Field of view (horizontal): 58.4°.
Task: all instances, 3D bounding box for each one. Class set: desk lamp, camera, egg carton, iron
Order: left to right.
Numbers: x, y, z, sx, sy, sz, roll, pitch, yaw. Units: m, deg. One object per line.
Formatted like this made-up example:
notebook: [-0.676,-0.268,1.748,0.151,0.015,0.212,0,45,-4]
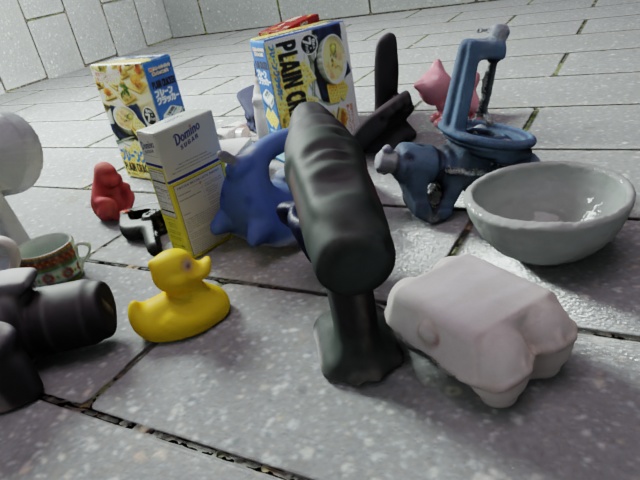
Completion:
desk lamp: [-0.462,-0.055,0.778,0.117,0.214,0.203,-4,28,13]
camera: [-0.284,0.083,0.569,0.137,0.101,0.143,-12,27,-2]
iron: [-0.030,-0.091,0.767,0.118,0.142,0.259,16,37,41]
egg carton: [0.127,0.070,0.478,0.107,0.069,0.149,-24,30,-24]

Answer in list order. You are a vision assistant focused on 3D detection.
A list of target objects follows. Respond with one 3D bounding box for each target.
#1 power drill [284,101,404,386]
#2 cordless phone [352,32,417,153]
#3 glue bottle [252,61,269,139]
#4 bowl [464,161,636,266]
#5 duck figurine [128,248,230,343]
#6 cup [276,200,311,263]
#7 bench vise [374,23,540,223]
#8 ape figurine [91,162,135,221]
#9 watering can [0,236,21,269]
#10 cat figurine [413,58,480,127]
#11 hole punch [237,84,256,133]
power drill: [0.016,0.005,0.490,0.075,0.209,0.229,-13,27,-3]
cordless phone: [0.098,-0.249,0.978,0.093,0.185,0.148,6,31,29]
glue bottle: [-0.100,-0.243,1.053,0.037,0.173,0.078,-3,28,15]
bowl: [0.238,-0.021,0.606,0.167,0.075,0.167,-8,27,5]
duck figurine: [-0.153,0.051,0.598,0.105,0.086,0.077,-18,28,-14]
cup: [0.006,0.002,0.625,0.117,0.095,0.092,8,33,33]
bench vise: [0.173,-0.136,0.693,0.208,0.220,0.121,-22,29,-21]
ape figurine: [-0.334,-0.080,0.912,0.076,0.092,0.078,5,31,29]
watering can: [-0.431,0.026,0.629,0.173,0.194,0.100,-28,31,-30]
cat figurine: [0.234,-0.272,1.048,0.127,0.118,0.067,-9,27,4]
hole punch: [-0.112,-0.288,1.236,0.109,0.091,0.100,-22,29,-20]
